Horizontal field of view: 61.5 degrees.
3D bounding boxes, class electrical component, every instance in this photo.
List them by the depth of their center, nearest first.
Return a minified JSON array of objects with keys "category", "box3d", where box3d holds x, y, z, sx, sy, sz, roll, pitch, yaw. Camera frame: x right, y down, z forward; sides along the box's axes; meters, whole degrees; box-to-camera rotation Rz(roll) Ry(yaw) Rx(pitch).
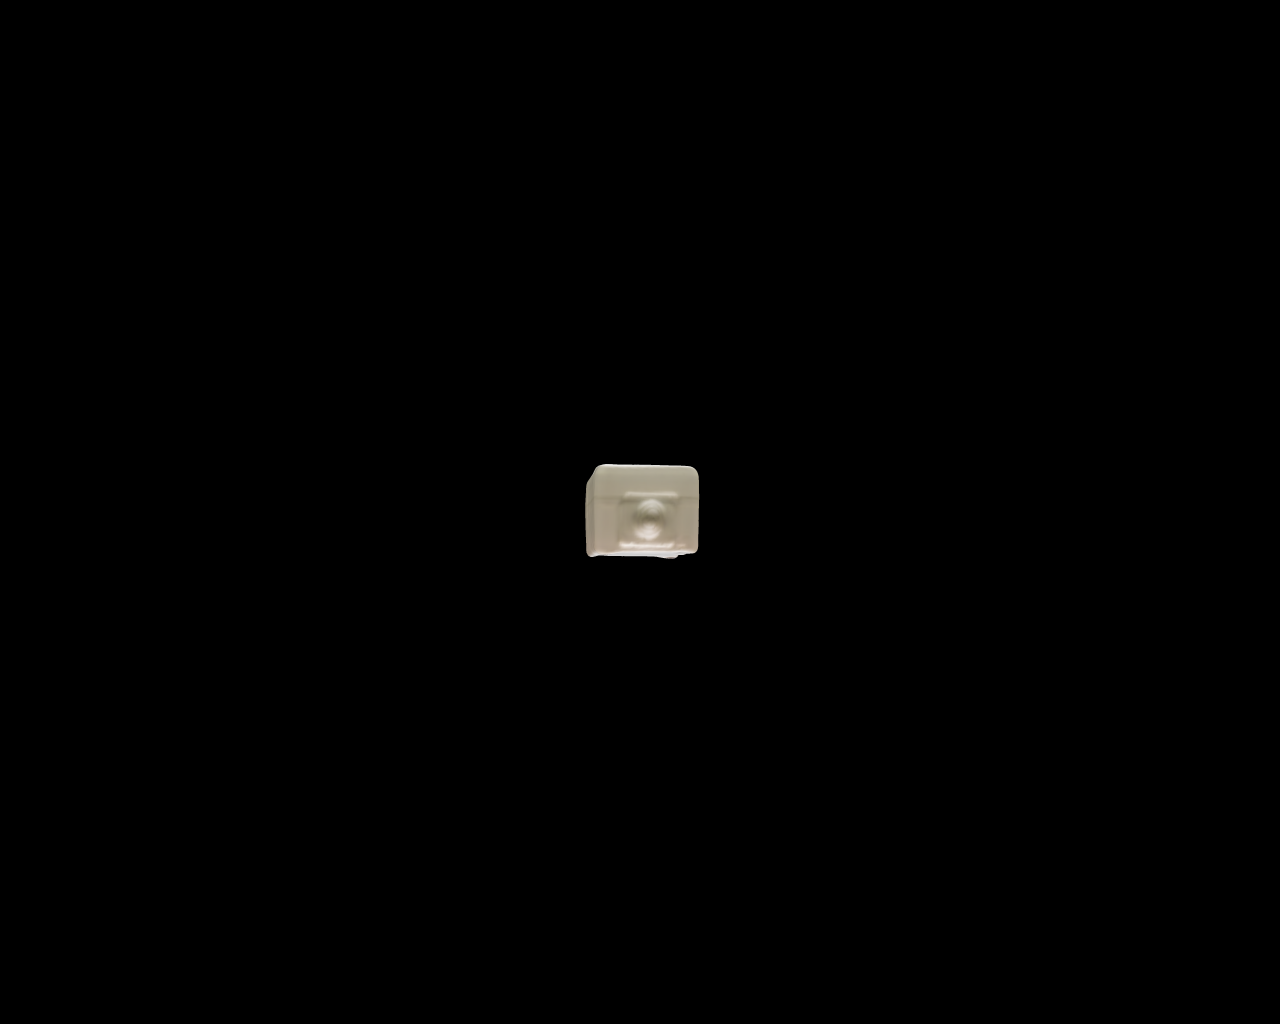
[{"category":"electrical component","box3d":[0.001,-0.003,0.650,0.062,0.061,0.096,1,-4,-7]}]
